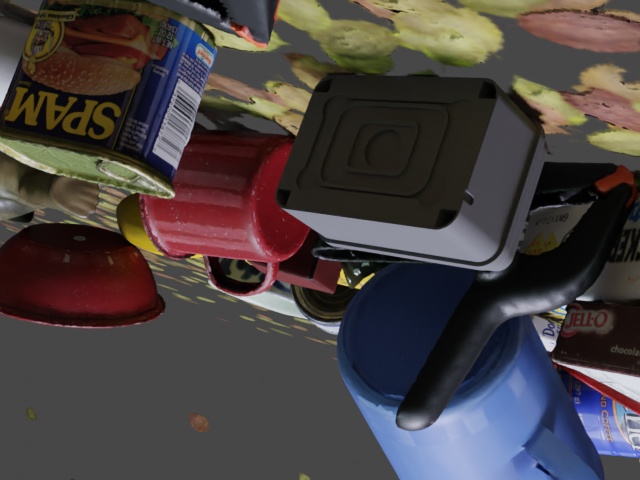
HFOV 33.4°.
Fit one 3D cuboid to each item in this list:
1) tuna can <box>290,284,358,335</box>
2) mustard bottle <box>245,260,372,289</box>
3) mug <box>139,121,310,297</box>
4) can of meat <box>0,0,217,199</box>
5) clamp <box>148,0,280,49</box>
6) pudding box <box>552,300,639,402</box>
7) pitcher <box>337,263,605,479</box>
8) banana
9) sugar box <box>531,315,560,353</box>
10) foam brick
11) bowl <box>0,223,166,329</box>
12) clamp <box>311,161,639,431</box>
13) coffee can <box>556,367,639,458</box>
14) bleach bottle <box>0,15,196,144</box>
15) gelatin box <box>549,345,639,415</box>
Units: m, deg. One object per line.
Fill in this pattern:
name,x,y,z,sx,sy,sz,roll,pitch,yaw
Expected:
tuna can,0.018,0.036,0.910,0.086,0.086,0.033,13,167,26
mustard bottle,-0.006,0.001,0.846,0.192,0.058,0.096,12,167,30
mug,-0.055,-0.018,0.690,0.082,0.117,0.093,6,-160,29
can of meat,-0.110,-0.075,0.544,0.102,0.084,0.057,13,169,27
clamp,-0.071,-0.122,0.360,0.165,0.036,0.209,7,168,42
pudding box,0.185,0.064,0.522,0.089,0.039,0.114,25,170,-30
pitcher,0.105,0.117,0.668,0.149,0.145,0.242,-11,143,16
banana,-0.123,-0.016,0.873,0.198,0.069,0.037,25,148,58
sugar box,0.270,0.094,0.895,0.176,0.048,0.093,12,169,26
foam brick,-0.010,-0.008,0.747,0.051,0.078,0.053,13,169,20
bowl,-0.207,0.023,0.895,0.162,0.055,0.162,9,-167,-2
clamp,0.079,0.005,0.557,0.120,0.171,0.039,54,-177,19
coffee can,0.258,0.111,0.785,0.141,0.103,0.102,-1,161,34
bleach bottle,-0.197,-0.102,0.621,0.251,0.068,0.102,15,170,3
gelatin box,0.201,0.092,0.702,0.073,0.030,0.089,32,-177,36
